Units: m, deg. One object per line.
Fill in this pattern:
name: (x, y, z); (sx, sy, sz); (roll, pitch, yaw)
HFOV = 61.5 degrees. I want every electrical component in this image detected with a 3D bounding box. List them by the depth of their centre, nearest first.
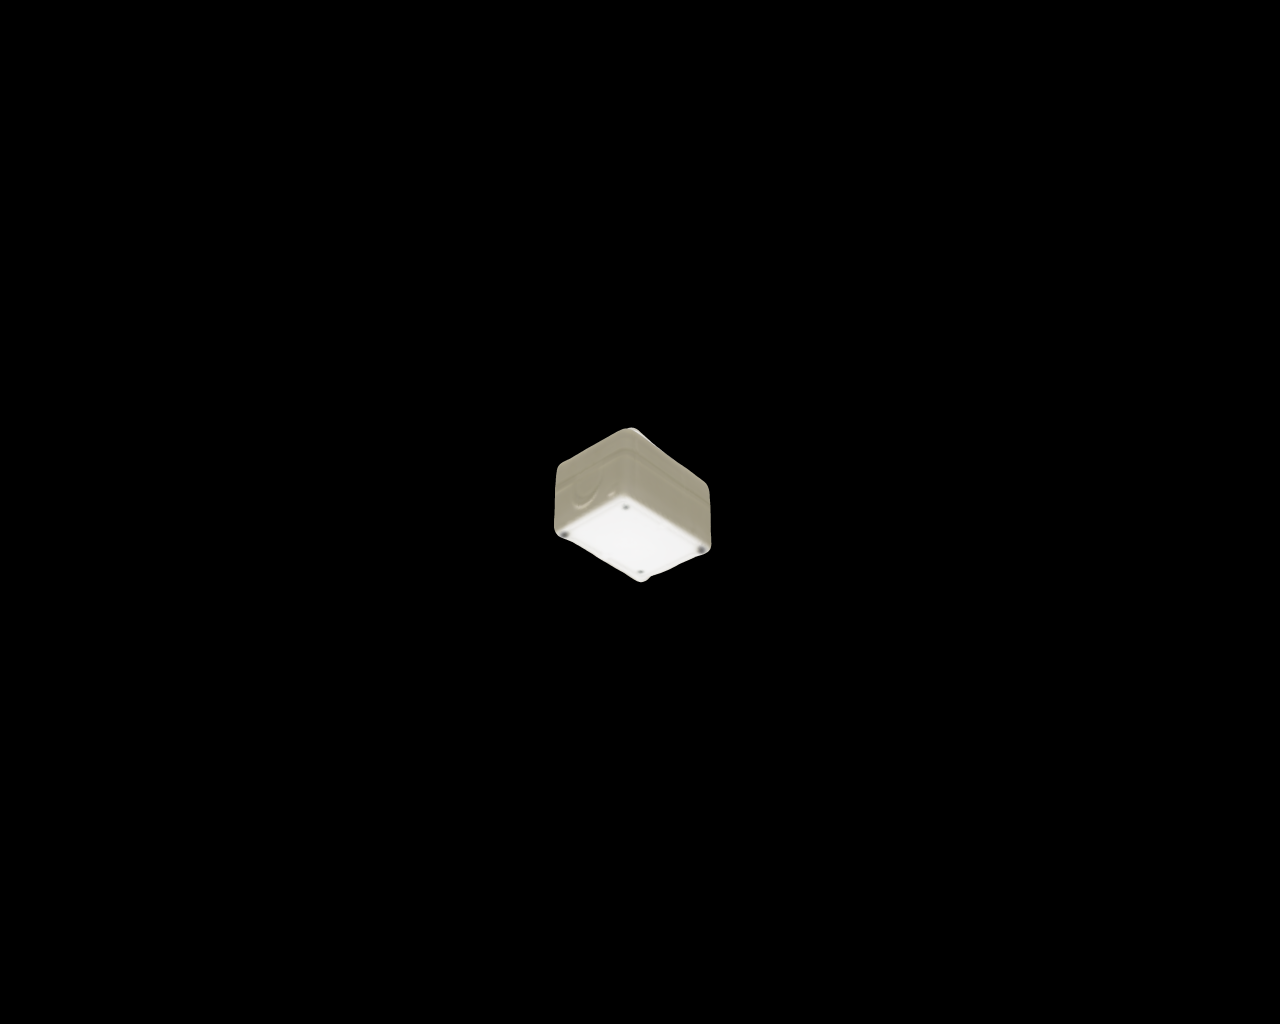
electrical component: (0.001, -0.003, 0.650); (0.061, 0.061, 0.096); (-27, -44, 33)
